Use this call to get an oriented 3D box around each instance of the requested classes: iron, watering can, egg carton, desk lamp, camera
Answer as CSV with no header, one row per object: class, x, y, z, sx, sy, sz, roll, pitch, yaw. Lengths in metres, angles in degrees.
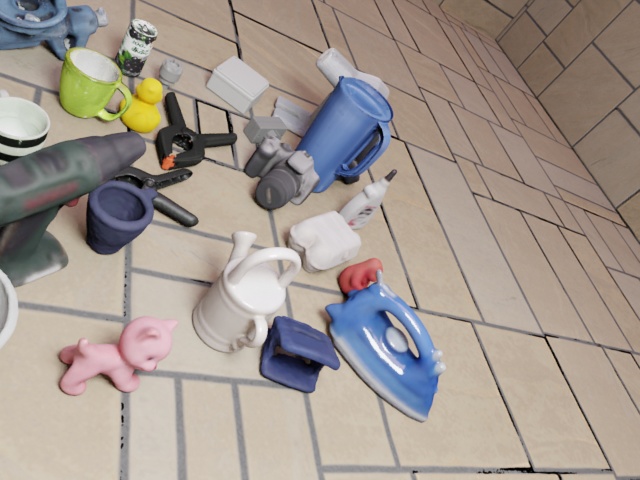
iron,0.134,0.177,0.976,0.258,0.141,0.119,49,36,11
watering can,-0.103,0.066,0.829,0.101,0.193,0.172,-13,61,-49
egg carton,0.010,0.004,1.106,0.107,0.069,0.151,51,37,13
desk lamp,0.026,-0.332,1.351,0.204,0.213,0.118,26,38,-19
camera,-0.081,-0.131,1.137,0.143,0.100,0.137,40,36,-2

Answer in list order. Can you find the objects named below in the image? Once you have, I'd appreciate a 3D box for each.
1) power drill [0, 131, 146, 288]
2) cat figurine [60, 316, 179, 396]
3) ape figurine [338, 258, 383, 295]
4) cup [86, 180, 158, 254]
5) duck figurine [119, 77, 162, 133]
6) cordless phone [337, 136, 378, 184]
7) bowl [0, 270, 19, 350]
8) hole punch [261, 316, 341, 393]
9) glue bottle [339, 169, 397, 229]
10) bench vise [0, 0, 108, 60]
power drill,-0.338,-0.041,0.712,0.075,0.208,0.230,46,36,8
cat figurine,-0.238,0.132,0.700,0.128,0.117,0.067,6,48,-39
ape figurine,0.084,0.070,1.085,0.076,0.092,0.078,49,36,12
cup,-0.294,-0.030,0.839,0.091,0.094,0.118,43,36,3
duck figurine,-0.322,-0.257,1.060,0.078,0.086,0.104,21,40,-25
cordless phone,0.074,-0.235,1.316,0.094,0.184,0.147,-2,54,-44
bowl,-0.422,0.088,0.614,0.168,0.074,0.167,25,39,-21
hole punch,-0.030,0.164,0.882,0.109,0.091,0.101,25,38,-21
glue bottle,0.105,-0.088,1.201,0.078,0.173,0.037,-4,55,-45
bench vise,-0.467,-0.425,0.988,0.121,0.219,0.208,44,36,5
